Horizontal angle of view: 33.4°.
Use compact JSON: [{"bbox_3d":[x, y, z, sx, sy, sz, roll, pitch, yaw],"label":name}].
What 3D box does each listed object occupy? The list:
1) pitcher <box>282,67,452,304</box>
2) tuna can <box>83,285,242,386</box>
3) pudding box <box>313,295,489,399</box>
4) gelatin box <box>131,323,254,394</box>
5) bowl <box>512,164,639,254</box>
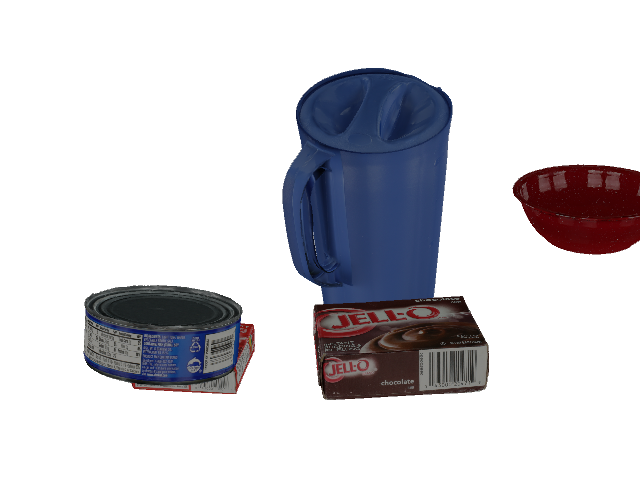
[{"bbox_3d":[0.043,-0.020,0.972,0.149,0.243,0.145,-4,40,0],"label":"pitcher"},{"bbox_3d":[-0.087,0.051,0.587,0.086,0.034,0.086,5,11,-1],"label":"tuna can"},{"bbox_3d":[0.053,0.072,0.739,0.113,0.039,0.090,-1,19,-3],"label":"pudding box"},{"bbox_3d":[-0.104,0.094,0.875,0.089,0.030,0.073,2,22,9],"label":"gelatin box"},{"bbox_3d":[0.280,-0.028,1.106,0.162,0.055,0.162,-2,23,1],"label":"bowl"}]
